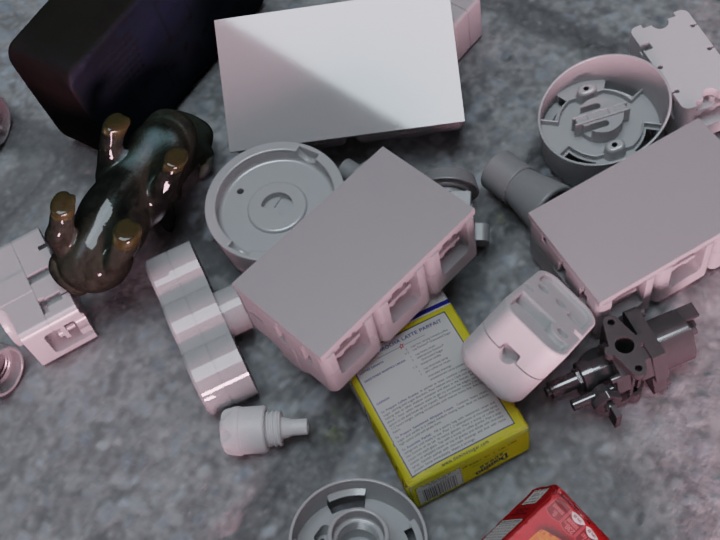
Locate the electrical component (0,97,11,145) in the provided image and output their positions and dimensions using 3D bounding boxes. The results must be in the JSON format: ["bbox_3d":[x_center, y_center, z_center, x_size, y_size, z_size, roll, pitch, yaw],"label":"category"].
[{"bbox_3d":[-0.356,-0.117,0.937,0.077,0.043,0.079,4,61,11],"label":"electrical component"}]

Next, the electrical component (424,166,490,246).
[{"bbox_3d":[0.067,-0.046,0.830,0.066,0.048,0.055,1,68,9],"label":"electrical component"}]

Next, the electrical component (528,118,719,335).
[{"bbox_3d":[0.210,-0.030,0.788,0.150,0.061,0.089,-29,60,-8],"label":"electrical component"}]

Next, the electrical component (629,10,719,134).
[{"bbox_3d":[0.254,-0.150,0.853,0.050,0.055,0.089,-21,60,-4],"label":"electrical component"}]

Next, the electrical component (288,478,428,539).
[{"bbox_3d":[-0.002,0.190,0.708,0.099,0.064,0.099,0,49,0],"label":"electrical component"}]

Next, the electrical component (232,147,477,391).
[{"bbox_3d":[0.000,0.000,0.753,0.089,0.061,0.150,37,71,28],"label":"electrical component"}]

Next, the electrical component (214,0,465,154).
[{"bbox_3d":[-0.014,-0.156,0.870,0.186,0.060,0.105,-7,89,5],"label":"electrical component"}]

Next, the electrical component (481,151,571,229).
[{"bbox_3d":[0.126,-0.063,0.833,0.044,0.044,0.065,-39,57,-14],"label":"electrical component"}]

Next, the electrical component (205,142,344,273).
[{"bbox_3d":[-0.061,-0.039,0.836,0.108,0.060,0.108,-4,60,7],"label":"electrical component"}]

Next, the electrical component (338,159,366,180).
[{"bbox_3d":[0.010,-0.067,0.851,0.062,0.043,0.043,34,71,26],"label":"electrical component"}]

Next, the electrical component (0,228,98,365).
[{"bbox_3d":[-0.253,0.022,0.837,0.056,0.050,0.089,-29,60,-8],"label":"electrical component"}]

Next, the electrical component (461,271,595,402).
[{"bbox_3d":[0.112,0.047,0.727,0.053,0.095,0.059,45,119,9],"label":"electrical component"}]

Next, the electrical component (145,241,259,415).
[{"bbox_3d":[-0.104,0.034,0.806,0.074,0.052,0.138,-25,60,-6],"label":"electrical component"}]

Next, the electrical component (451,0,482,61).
[{"bbox_3d":[0.049,-0.211,0.925,0.083,0.047,0.075,33,71,24],"label":"electrical component"}]

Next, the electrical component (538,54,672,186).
[{"bbox_3d":[0.188,-0.114,0.838,0.099,0.064,0.099,-4,60,7],"label":"electrical component"}]

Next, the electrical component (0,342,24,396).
[{"bbox_3d":[-0.288,0.072,0.821,0.046,0.040,0.040,15,64,23],"label":"electrical component"}]

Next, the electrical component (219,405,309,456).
[{"bbox_3d":[-0.067,0.113,0.766,0.061,0.035,0.035,-4,60,4],"label":"electrical component"}]
